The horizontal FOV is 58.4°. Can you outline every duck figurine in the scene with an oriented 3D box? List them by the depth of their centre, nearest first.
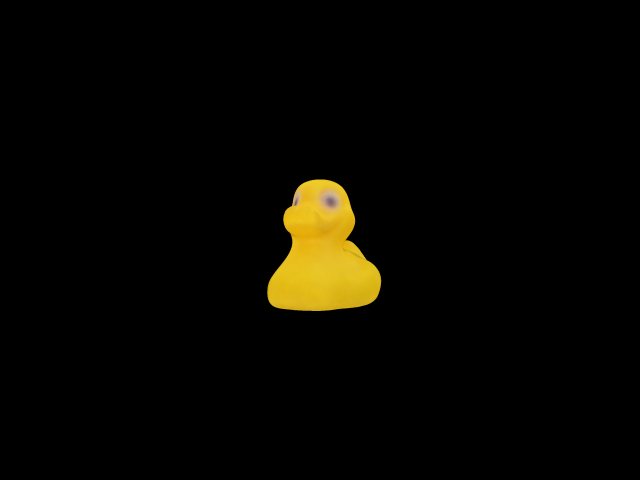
[{"bbox_3d":[0.004,0.001,0.400,0.077,0.086,0.105,0,0,24],"label":"duck figurine"}]
